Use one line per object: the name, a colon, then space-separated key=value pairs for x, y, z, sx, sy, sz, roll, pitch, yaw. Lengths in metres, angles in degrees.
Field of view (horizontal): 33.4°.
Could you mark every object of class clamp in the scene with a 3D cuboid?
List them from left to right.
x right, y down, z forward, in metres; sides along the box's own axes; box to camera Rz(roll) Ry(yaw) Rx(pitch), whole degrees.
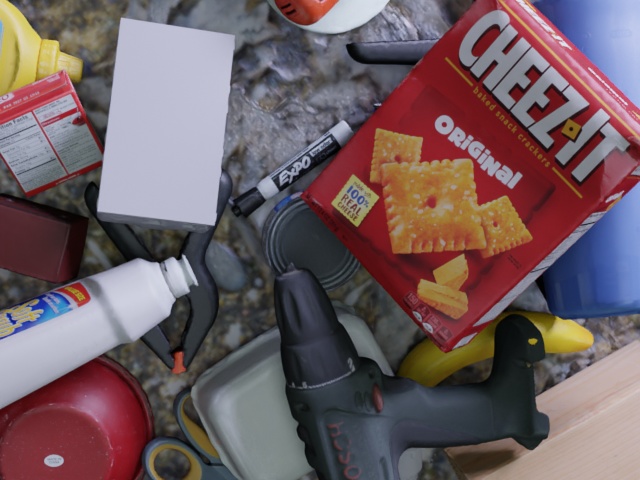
clamp: x=-0.117 y=0.022 z=0.885 sx=0.120 sy=0.039 sz=0.171 roll=-14 pitch=100 yaw=-2
clamp: x=0.146 y=-0.182 z=0.899 sx=0.209 sy=0.036 sz=0.164 roll=26 pitch=92 yaw=-15

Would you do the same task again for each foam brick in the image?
foam brick: x=-0.230 y=-0.002 z=0.844 sx=0.078 sy=0.053 sz=0.051 roll=16 pitch=95 yaw=2

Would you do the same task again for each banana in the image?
banana: x=0.146 y=0.099 z=0.947 sx=0.197 sy=0.037 sz=0.069 roll=-21 pitch=120 yaw=-5

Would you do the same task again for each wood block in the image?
wood block: x=0.228 y=0.185 z=0.946 sx=0.206 sy=0.090 sz=0.091 roll=-29 pitch=103 yaw=-4

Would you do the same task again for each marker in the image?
marker: x=-0.024 y=-0.058 z=0.898 sx=0.121 sy=0.020 sz=0.020 roll=-36 pitch=103 yaw=-3

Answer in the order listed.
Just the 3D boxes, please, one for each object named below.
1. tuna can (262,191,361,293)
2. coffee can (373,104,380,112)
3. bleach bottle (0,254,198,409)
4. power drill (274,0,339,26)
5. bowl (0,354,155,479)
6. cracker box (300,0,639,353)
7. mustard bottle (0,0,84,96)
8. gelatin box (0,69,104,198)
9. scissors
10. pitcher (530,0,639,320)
tuna can: x=-0.006 y=0.001 z=0.903 sx=0.086 sy=0.034 sz=0.086 roll=-2 pitch=99 yaw=-10
coffee can: x=0.092 y=-0.041 z=0.878 sx=0.102 sy=0.103 sz=0.140 roll=-1 pitch=99 yaw=-10
bleach bottle: x=-0.215 y=0.075 z=0.834 sx=0.251 sy=0.102 sz=0.068 roll=-26 pitch=111 yaw=-2
power drill: x=-0.008 y=-0.286 z=0.813 sx=0.187 sy=0.057 sz=0.184 roll=48 pitch=69 yaw=-17
bowl: x=-0.217 y=0.171 z=0.882 sx=0.162 sy=0.055 sz=0.162 roll=-1 pitch=99 yaw=-9
cracker box: x=0.114 y=-0.048 z=0.767 sx=0.164 sy=0.072 sz=0.214 roll=49 pitch=113 yaw=15
mustard bottle: x=-0.279 y=-0.145 z=0.818 sx=0.191 sy=0.058 sz=0.096 roll=8 pitch=99 yaw=-11
gelatin box: x=-0.214 y=-0.082 z=0.831 sx=0.073 sy=0.030 sz=0.089 roll=-25 pitch=143 yaw=-6
scissors: x=-0.079 y=0.222 z=0.926 sx=0.096 sy=0.016 sz=0.201 roll=-35 pitch=104 yaw=-20
pitcher: x=0.228 y=-0.065 z=0.820 sx=0.144 sy=0.149 sz=0.243 roll=-3 pitch=86 yaw=-40
